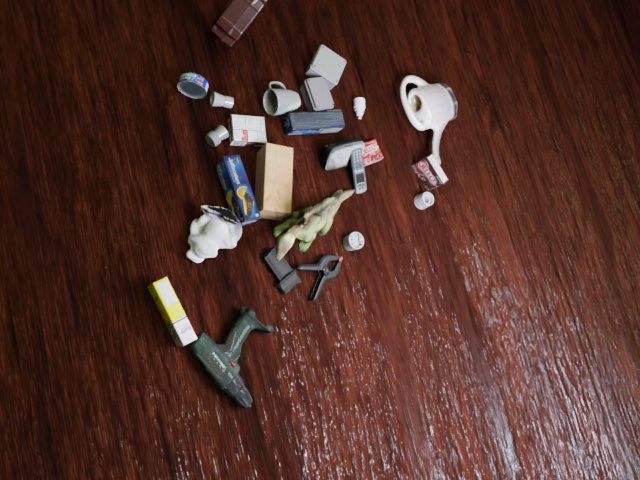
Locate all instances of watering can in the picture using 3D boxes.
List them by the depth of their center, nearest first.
[{"bbox_3d":[0.414,-0.450,1.886,0.226,0.348,0.103,-23,-3,-31],"label":"watering can"}]

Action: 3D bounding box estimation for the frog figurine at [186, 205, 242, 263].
[{"bbox_3d":[-0.295,-0.009,1.422,0.137,0.158,0.124,22,13,-12],"label":"frog figurine"}]

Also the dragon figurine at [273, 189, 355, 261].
[{"bbox_3d":[0.005,-0.076,1.503,0.416,0.122,0.240,-42,4,-27],"label":"dragon figurine"}]
